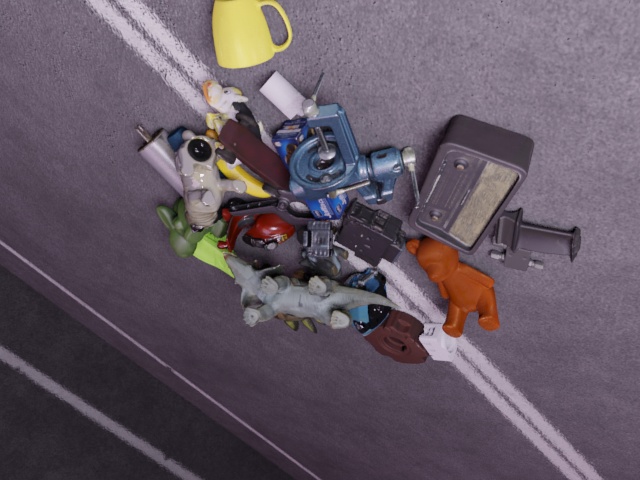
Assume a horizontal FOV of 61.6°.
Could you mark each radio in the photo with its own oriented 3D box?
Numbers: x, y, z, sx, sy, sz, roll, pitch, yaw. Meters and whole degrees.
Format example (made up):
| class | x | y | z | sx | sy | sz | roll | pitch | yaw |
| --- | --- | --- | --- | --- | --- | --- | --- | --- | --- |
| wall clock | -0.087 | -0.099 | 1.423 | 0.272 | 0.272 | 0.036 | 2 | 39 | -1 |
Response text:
| class | x | y | z | sx | sy | sz | roll | pitch | yaw |
| --- | --- | --- | --- | --- | --- | --- | --- | --- | --- |
| radio | 0.232 | -0.082 | 0.861 | 0.131 | 0.073 | 0.229 | 24 | 146 | 8 |

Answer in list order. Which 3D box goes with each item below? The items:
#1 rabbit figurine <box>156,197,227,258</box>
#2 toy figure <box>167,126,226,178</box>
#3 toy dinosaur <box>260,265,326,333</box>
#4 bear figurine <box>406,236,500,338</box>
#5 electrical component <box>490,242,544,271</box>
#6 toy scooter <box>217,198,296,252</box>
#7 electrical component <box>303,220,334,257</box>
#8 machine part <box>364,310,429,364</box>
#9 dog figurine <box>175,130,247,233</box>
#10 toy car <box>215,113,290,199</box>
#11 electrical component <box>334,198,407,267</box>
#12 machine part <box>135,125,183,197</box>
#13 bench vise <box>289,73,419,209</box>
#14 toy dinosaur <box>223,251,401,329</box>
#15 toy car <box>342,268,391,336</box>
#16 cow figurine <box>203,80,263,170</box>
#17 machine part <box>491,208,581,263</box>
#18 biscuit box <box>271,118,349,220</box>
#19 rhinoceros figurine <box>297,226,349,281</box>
| class | x | y | z | sx | sy | sz | roll | pitch | yaw |
| --- | --- | --- | --- | --- | --- | --- | --- | --- | --- |
| rabbit figurine | -0.323 | -0.031 | 1.287 | 0.159 | 0.121 | 0.170 | 48 | 128 | 11 |
| toy figure | -0.255 | -0.171 | 1.137 | 0.154 | 0.058 | 0.064 | 48 | 180 | -28 |
| toy dinosaur | -0.095 | 0.164 | 1.415 | 0.472 | 0.105 | 0.198 | 2 | 142 | 50 |
| bear figurine | 0.249 | 0.077 | 1.016 | 0.120 | 0.132 | 0.195 | -21 | 128 | 41 |
| electrical component | 0.353 | 0.026 | 0.958 | 0.094 | 0.021 | 0.063 | 16 | 144 | 21 |
| toy scooter | -0.152 | -0.020 | 1.183 | 0.184 | 0.135 | 0.075 | 16 | 143 | 19 |
| electrical component | -0.002 | -0.003 | 1.050 | 0.048 | 0.074 | 0.119 | 1 | 176 | 6 |
| machine part | 0.194 | 0.244 | 1.340 | 0.179 | 0.056 | 0.179 | 21 | 147 | 14 |
| dog figurine | -0.252 | -0.115 | 1.096 | 0.190 | 0.121 | 0.172 | -27 | 79 | 56 |
| toy car | -0.114 | -0.151 | 0.972 | 0.053 | 0.089 | 0.202 | 27 | 176 | 40 |
| electrical component | 0.104 | -0.009 | 1.073 | 0.134 | 0.058 | 0.114 | 28 | 149 | 4 |
| machine part | -0.311 | -0.157 | 1.177 | 0.079 | 0.079 | 0.243 | -12 | 129 | 46 |
| bench vise | 0.040 | -0.138 | 0.862 | 0.224 | 0.129 | 0.240 | -2 | 148 | 19 |
| toy dinosaur | -0.027 | 0.120 | 1.160 | 0.405 | 0.192 | 0.131 | 9 | 99 | 10 |
| toy car | 0.094 | 0.132 | 1.230 | 0.103 | 0.109 | 0.161 | 24 | 141 | 40 |
| cow figurine | -0.152 | -0.218 | 0.972 | 0.068 | 0.098 | 0.167 | 53 | 159 | 40 |
| machine part | 0.359 | -0.008 | 0.893 | 0.139 | 0.039 | 0.084 | 16 | 134 | 22 |
| biscuit box | -0.013 | -0.126 | 1.003 | 0.063 | 0.059 | 0.202 | 2 | 138 | 35 |
| rhinoceros figurine | -0.001 | 0.037 | 1.199 | 0.112 | 0.073 | 0.190 | 8 | 141 | 27 |
